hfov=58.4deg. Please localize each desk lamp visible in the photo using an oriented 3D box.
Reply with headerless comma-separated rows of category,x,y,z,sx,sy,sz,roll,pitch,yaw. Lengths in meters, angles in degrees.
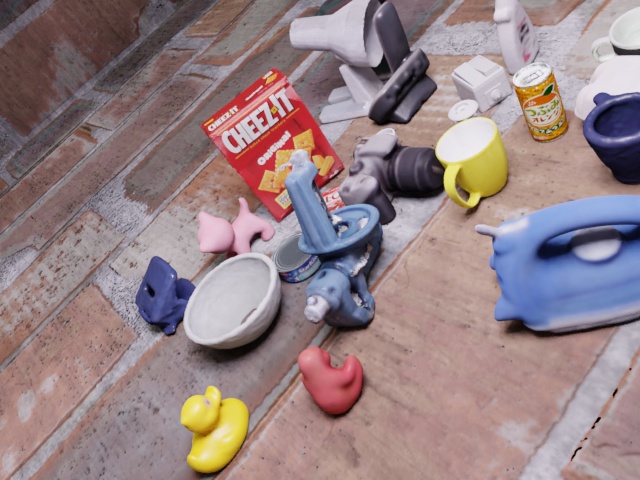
desk lamp,0.048,-0.345,1.101,0.202,0.214,0.118,-4,48,36

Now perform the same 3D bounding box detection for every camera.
camera,0.115,-0.105,0.888,0.136,0.101,0.143,8,56,43

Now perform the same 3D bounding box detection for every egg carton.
egg carton,0.423,-0.191,0.760,0.149,0.070,0.107,18,63,47

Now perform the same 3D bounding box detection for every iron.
iron,0.296,0.002,0.598,0.257,0.142,0.118,-17,42,25

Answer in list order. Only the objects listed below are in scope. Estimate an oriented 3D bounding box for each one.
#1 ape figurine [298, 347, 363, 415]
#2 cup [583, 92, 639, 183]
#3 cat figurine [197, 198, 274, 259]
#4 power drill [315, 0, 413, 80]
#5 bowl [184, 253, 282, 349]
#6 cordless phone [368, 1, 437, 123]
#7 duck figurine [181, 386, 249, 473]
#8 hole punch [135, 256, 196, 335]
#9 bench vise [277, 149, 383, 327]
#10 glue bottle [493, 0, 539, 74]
ape figurine,0.006,0.163,0.700,0.077,0.092,0.076,-7,46,33
cup,0.375,-0.125,0.707,0.091,0.095,0.117,-27,38,14
cat figurine,-0.159,-0.016,0.999,0.067,0.118,0.128,19,64,48
power drill,0.111,-0.428,1.143,0.228,0.209,0.076,-3,49,36
bowl,-0.121,0.104,0.878,0.167,0.075,0.167,-22,40,20
cordless phone,0.122,-0.317,1.037,0.093,0.186,0.148,13,60,46
duck figurine,-0.148,0.242,0.745,0.077,0.086,0.105,-1,50,38
hole punch,-0.276,0.095,0.998,0.101,0.091,0.108,-47,38,-13
bench vise,0.017,-0.001,0.758,0.121,0.220,0.207,-22,40,19
glue bottle,0.313,-0.364,0.943,0.037,0.174,0.078,7,55,43
